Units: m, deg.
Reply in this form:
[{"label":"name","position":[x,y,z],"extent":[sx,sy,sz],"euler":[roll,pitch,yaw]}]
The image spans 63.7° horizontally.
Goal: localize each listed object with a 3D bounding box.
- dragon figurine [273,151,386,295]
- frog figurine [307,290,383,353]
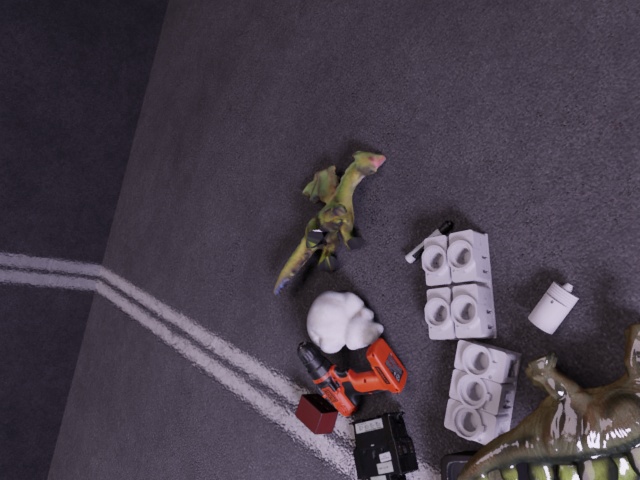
[{"label":"dragon figurine","position":[0.004,-0.062,1.234],"extent":[0.404,0.121,0.249],"euler":[-40,36,30]},{"label":"frog figurine","position":[0.048,0.179,1.081],"extent":[0.138,0.121,0.161],"euler":[-53,32,-3]}]
